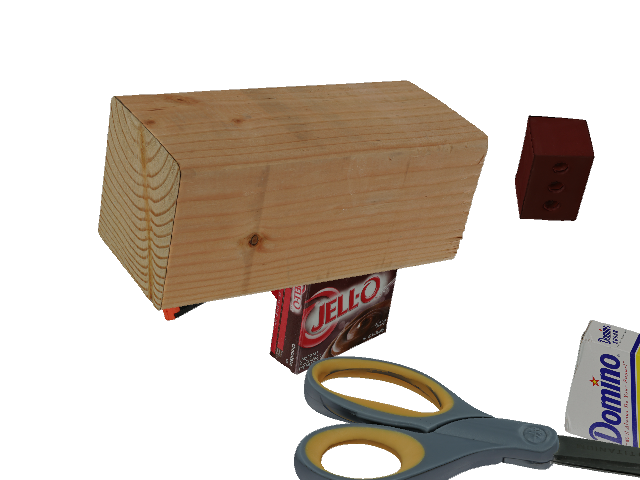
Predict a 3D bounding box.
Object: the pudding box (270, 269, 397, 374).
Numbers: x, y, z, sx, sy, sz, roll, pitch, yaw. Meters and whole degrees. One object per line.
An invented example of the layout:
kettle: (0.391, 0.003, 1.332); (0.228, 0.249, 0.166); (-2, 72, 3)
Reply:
pudding box: (0.013, 0.049, 0.885); (0.039, 0.090, 0.113); (31, 37, 33)

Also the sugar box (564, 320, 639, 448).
sugar box: (0.290, 0.134, 0.853); (0.176, 0.093, 0.048); (13, 26, 20)

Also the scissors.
scissors: (0.077, 0.095, 0.449); (0.202, 0.016, 0.096); (16, 34, 23)

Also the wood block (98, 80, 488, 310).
wood block: (-0.014, -0.033, 0.631); (0.205, 0.091, 0.090); (-8, 35, -33)

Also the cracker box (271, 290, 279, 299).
cracker box: (0.037, -0.040, 1.167); (0.163, 0.072, 0.214); (-15, -31, -43)

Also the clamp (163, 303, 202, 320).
clamp: (-0.132, 0.028, 1.245); (0.120, 0.039, 0.171); (-6, 38, 19)

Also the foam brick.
foam brick: (0.204, -0.063, 0.939); (0.053, 0.051, 0.078); (3, -45, 1)
